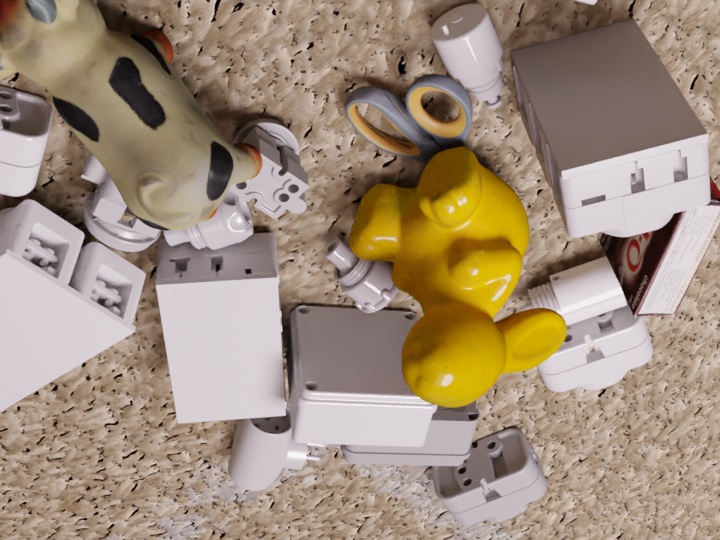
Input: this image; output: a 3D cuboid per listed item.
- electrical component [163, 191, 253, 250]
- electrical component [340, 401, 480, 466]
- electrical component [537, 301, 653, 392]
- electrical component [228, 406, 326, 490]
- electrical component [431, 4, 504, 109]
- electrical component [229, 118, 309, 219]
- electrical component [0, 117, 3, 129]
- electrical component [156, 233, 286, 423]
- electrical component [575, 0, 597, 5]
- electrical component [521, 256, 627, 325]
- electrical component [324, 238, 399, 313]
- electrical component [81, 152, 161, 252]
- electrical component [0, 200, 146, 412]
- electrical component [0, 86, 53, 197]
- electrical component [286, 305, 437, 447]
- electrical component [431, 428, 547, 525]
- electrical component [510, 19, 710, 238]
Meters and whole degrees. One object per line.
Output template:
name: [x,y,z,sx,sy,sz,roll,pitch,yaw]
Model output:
electrical component: [-0.113,-0.035,0.790,0.062,0.043,0.043,-18,130,9]
electrical component: [0.039,0.122,0.923,0.113,0.078,0.057,3,127,-10]
electrical component: [0.193,0.061,0.906,0.095,0.053,0.059,-20,130,10]
electrical component: [-0.071,0.157,0.960,0.079,0.044,0.077,9,128,-15]
electrical component: [0.078,-0.142,0.726,0.040,0.040,0.078,-23,129,12]
electrical component: [-0.066,-0.074,0.755,0.066,0.055,0.048,32,119,-30]
electrical component: [-0.325,-0.114,0.645,0.186,0.105,0.060,-16,173,6]
electrical component: [-0.107,0.045,0.847,0.089,0.061,0.150,-4,131,-5]
electrical component: [0.132,-0.218,0.661,0.056,0.050,0.089,10,128,-16]
electrical component: [0.171,0.022,0.877,0.081,0.043,0.043,-20,130,10]
electrical component: [0.000,0.000,0.836,0.062,0.048,0.048,39,116,-25]
electrical component: [-0.161,-0.051,0.761,0.078,0.058,0.057,22,122,-20]
electrical component: [-0.258,0.030,0.792,0.186,0.060,0.105,-28,129,34]
electrical component: [-0.260,-0.088,0.718,0.095,0.053,0.059,14,127,-18]
electrical component: [-0.002,0.084,0.863,0.109,0.108,0.056,4,127,-11]
electrical component: [0.124,0.198,1.015,0.095,0.053,0.059,-24,129,13]
electrical component: [0.161,-0.093,0.706,0.089,0.150,0.061,-14,129,5]
